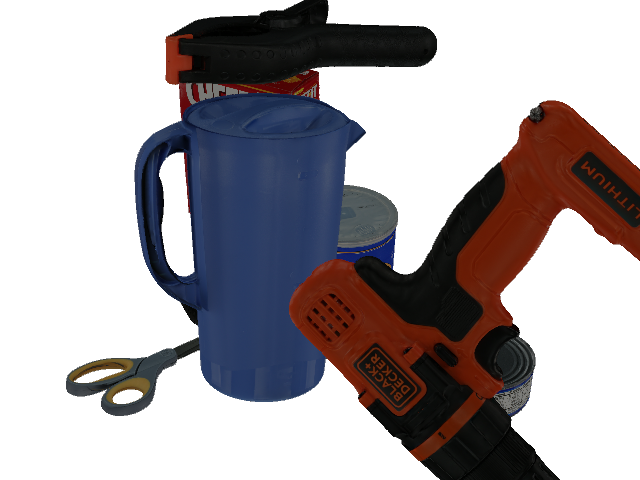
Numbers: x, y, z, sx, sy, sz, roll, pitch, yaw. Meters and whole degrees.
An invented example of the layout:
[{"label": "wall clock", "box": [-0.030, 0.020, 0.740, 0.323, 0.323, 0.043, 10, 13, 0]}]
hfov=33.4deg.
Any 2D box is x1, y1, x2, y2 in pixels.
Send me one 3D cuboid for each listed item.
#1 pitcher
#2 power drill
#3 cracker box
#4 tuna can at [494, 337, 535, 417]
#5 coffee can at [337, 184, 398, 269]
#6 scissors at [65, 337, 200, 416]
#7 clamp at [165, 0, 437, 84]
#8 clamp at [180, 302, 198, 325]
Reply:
[{"label": "pitcher", "box": [-0.056, 0.007, 0.878, 0.149, 0.243, 0.144, 11, 23, 20]}, {"label": "power drill", "box": [0.102, 0.038, 0.543, 0.184, 0.188, 0.057, 44, 14, 3]}, {"label": "cracker box", "box": [-0.087, -0.115, 1.310, 0.164, 0.214, 0.072, 17, 38, 24]}, {"label": "tuna can", "box": [0.115, 0.098, 0.796, 0.086, 0.034, 0.086, 1, 29, -1]}, {"label": "coffee can", "box": [0.020, 0.031, 1.045, 0.103, 0.140, 0.103, 1, 34, -1]}, {"label": "scissors", "box": [-0.154, 0.130, 1.077, 0.201, 0.016, 0.096, -12, 31, -29]}, {"label": "clamp", "box": [-0.026, -0.127, 0.668, 0.171, 0.039, 0.120, -9, 21, -30]}, {"label": "clamp", "box": [-0.092, 0.091, 1.255, 0.210, 0.036, 0.164, 14, 23, 27]}]
